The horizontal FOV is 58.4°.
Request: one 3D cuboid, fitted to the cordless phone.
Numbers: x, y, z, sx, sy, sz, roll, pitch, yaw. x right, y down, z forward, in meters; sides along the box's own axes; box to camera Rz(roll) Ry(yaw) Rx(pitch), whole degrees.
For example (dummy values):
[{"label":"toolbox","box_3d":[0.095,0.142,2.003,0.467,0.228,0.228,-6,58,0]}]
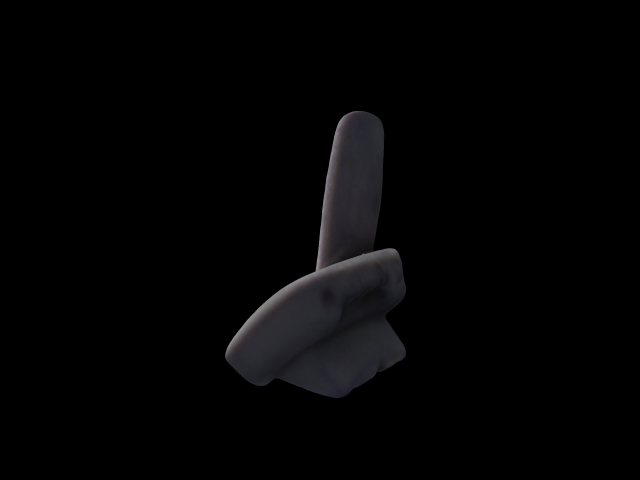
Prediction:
[{"label":"cordless phone","box_3d":[0.004,0.001,0.400,0.093,0.185,0.148,3,7,26]}]
